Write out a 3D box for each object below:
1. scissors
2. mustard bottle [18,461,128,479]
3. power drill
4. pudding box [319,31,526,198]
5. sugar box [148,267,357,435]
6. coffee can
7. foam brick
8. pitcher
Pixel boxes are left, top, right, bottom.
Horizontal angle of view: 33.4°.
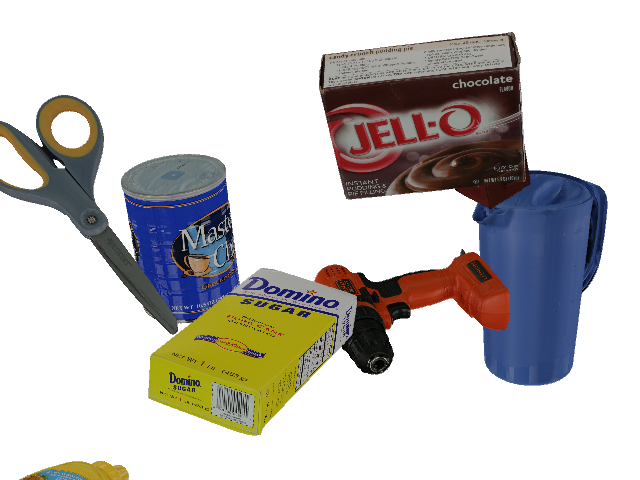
[{"bbox_3d":[-0.145,-0.029,0.717,0.202,0.096,0.016,35,-26,12],"label":"scissors"},{"bbox_3d":[-0.220,0.223,0.853,0.096,0.058,0.191,7,15,28],"label":"mustard bottle"},{"bbox_3d":[0.099,0.071,1.121,0.187,0.057,0.184,-7,29,-13],"label":"power drill"},{"bbox_3d":[0.061,-0.071,0.624,0.113,0.039,0.090,-7,-41,8],"label":"pudding box"},{"bbox_3d":[-0.047,0.080,0.830,0.093,0.048,0.176,16,29,19],"label":"sugar box"},{"bbox_3d":[-0.138,-0.003,1.069,0.103,0.140,0.103,-4,26,2],"label":"coffee can"},{"bbox_3d":[0.151,-0.080,0.971,0.053,0.078,0.051,-31,36,-19],"label":"foam brick"},{"bbox_3d":[0.261,0.043,1.277,0.149,0.243,0.144,3,24,14],"label":"pitcher"}]
